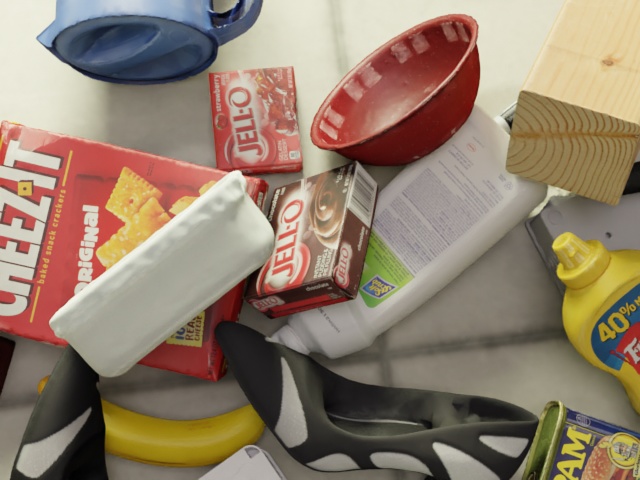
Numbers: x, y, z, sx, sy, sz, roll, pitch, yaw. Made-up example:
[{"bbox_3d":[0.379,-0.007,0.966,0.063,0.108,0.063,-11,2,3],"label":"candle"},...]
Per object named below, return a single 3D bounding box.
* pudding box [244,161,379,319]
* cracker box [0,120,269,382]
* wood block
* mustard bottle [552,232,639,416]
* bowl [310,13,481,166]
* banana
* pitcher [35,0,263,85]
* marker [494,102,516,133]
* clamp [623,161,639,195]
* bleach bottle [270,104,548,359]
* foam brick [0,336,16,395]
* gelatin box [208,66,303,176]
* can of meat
[{"bbox_3d":[-0.005,0.001,0.837,0.090,0.039,0.113,-16,45,37],"label":"pudding box"},{"bbox_3d":[-0.162,0.008,0.848,0.213,0.072,0.164,13,88,2],"label":"cracker box"},{"bbox_3d":[0.224,-0.140,0.830,0.091,0.090,0.205,20,55,16],"label":"wood block"},{"bbox_3d":[0.244,0.064,0.819,0.096,0.058,0.191,-43,106,8],"label":"mustard bottle"},{"bbox_3d":[0.072,-0.110,0.862,0.162,0.162,0.055,-44,115,-8],"label":"bowl"},{"bbox_3d":[-0.129,0.146,0.851,0.197,0.037,0.069,2,59,-1],"label":"banana"},{"bbox_3d":[-0.142,-0.262,0.886,0.149,0.145,0.243,8,73,-34],"label":"pitcher"},{"bbox_3d":[0.191,-0.126,0.914,0.121,0.020,0.020,-38,81,-8],"label":"marker"},{"bbox_3d":[0.322,-0.068,0.875,0.210,0.036,0.164,24,54,0],"label":"clamp"},{"bbox_3d":[0.060,0.006,0.865,0.251,0.068,0.103,-39,69,-3],"label":"bleach bottle"},{"bbox_3d":[-0.292,0.094,0.850,0.078,0.053,0.051,14,79,3],"label":"foam brick"},{"bbox_3d":[-0.054,-0.099,0.901,0.073,0.030,0.089,-5,78,-1],"label":"gelatin box"},{"bbox_3d":[0.207,0.187,0.833,0.084,0.057,0.102,19,80,1],"label":"can of meat"}]
